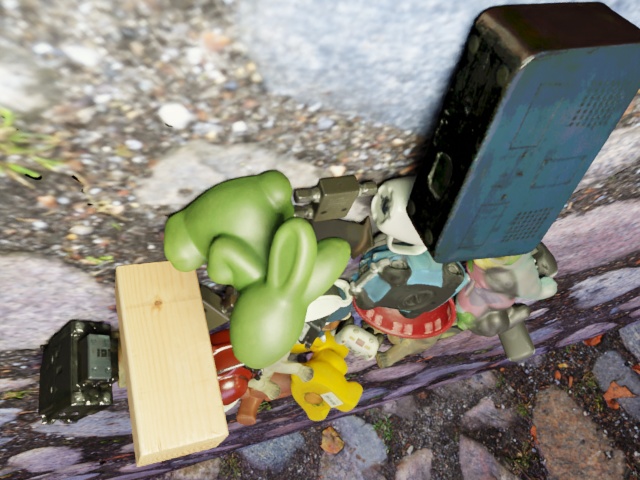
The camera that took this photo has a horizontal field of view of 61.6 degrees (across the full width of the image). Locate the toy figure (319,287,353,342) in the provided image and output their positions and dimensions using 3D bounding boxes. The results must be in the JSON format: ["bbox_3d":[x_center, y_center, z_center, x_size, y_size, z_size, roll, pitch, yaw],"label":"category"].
[{"bbox_3d":[0.010,0.119,0.879,0.058,0.064,0.154,-22,161,-29],"label":"toy figure"}]

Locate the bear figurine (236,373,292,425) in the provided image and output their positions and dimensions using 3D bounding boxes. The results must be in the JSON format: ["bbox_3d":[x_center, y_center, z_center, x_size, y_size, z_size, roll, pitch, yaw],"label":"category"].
[{"bbox_3d":[-0.070,0.309,1.115,0.196,0.132,0.120,5,123,12],"label":"bear figurine"}]

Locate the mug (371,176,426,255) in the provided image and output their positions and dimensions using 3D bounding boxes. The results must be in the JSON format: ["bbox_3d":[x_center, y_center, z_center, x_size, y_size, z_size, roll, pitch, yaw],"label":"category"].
[{"bbox_3d":[0.108,-0.027,0.610,0.107,0.081,0.109,7,139,-27],"label":"mug"}]

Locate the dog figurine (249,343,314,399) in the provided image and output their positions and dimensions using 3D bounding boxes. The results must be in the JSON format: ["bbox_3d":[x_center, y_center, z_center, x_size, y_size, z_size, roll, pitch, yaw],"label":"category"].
[{"bbox_3d":[-0.120,0.184,0.915,0.172,0.121,0.190,-32,140,17],"label":"dog figurine"}]

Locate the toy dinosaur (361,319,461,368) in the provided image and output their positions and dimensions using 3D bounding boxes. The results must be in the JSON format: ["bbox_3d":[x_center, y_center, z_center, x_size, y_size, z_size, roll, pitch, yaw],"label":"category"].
[{"bbox_3d":[0.193,0.181,1.087,0.199,0.105,0.471,-15,160,-11],"label":"toy dinosaur"}]

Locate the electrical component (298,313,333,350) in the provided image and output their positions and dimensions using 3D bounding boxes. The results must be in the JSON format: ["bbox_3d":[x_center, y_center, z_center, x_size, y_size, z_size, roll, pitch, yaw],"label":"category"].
[{"bbox_3d":[-0.022,0.107,0.804,0.048,0.075,0.119,-52,168,-40],"label":"electrical component"}]

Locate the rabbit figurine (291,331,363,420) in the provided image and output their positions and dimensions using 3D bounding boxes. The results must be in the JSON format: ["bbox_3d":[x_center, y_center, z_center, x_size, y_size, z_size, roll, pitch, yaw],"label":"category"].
[{"bbox_3d":[0.001,0.236,1.044,0.162,0.173,0.122,42,130,-10],"label":"rabbit figurine"}]

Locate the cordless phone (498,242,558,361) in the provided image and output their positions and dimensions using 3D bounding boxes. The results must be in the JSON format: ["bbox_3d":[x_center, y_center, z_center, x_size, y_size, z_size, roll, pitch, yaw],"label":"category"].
[{"bbox_3d":[0.341,0.099,0.903,0.147,0.184,0.088,-27,149,23],"label":"cordless phone"}]

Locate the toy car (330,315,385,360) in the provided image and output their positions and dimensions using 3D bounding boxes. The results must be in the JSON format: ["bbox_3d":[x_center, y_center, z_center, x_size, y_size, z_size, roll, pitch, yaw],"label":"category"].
[{"bbox_3d":[0.060,0.166,0.938,0.056,0.073,0.201,-59,180,-6],"label":"toy car"}]

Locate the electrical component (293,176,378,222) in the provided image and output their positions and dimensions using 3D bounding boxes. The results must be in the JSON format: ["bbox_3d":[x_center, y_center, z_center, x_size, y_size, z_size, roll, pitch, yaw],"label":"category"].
[{"bbox_3d":[0.014,-0.043,0.580,0.094,0.021,0.063,-10,155,-18],"label":"electrical component"}]

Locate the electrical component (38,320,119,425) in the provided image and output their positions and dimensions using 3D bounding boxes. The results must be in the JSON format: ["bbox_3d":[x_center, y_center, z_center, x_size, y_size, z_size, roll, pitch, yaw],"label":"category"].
[{"bbox_3d":[-0.320,0.173,0.713,0.134,0.115,0.058,-33,150,33],"label":"electrical component"}]

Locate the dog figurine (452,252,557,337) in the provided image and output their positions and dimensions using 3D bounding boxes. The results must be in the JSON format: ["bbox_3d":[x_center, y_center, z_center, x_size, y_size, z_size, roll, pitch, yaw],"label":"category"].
[{"bbox_3d":[0.246,0.046,0.794,0.191,0.109,0.219,-45,138,15],"label":"dog figurine"}]

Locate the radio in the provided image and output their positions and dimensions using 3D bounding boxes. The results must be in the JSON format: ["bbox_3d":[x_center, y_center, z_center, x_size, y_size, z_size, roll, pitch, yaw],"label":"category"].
[{"bbox_3d":[0.167,-0.081,0.469,0.131,0.073,0.229,-7,137,-19],"label":"radio"}]

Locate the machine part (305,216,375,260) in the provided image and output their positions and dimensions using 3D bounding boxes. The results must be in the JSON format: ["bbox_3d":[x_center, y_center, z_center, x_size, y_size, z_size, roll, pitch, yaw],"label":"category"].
[{"bbox_3d":[-0.001,-0.002,0.643,0.139,0.039,0.084,0,144,-29],"label":"machine part"}]

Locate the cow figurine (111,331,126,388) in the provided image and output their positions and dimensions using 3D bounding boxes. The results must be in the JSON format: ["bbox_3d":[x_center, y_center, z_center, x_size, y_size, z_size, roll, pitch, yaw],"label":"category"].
[{"bbox_3d":[-0.266,0.183,0.819,0.127,0.085,0.195,-13,158,-24],"label":"cow figurine"}]

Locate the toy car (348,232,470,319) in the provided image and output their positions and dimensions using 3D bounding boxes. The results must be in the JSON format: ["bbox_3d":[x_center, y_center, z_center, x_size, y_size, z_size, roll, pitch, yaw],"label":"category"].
[{"bbox_3d":[0.108,0.037,0.712,0.161,0.103,0.109,10,138,-31],"label":"toy car"}]

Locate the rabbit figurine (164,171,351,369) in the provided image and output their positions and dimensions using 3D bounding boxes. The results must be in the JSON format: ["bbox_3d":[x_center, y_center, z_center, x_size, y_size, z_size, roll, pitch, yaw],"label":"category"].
[{"bbox_3d":[-0.049,0.032,0.516,0.159,0.170,0.121,-28,154,26],"label":"rabbit figurine"}]

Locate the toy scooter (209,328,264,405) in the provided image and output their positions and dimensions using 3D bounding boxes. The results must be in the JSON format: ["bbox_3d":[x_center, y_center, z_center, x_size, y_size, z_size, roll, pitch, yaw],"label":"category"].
[{"bbox_3d":[-0.135,0.178,0.781,0.135,0.075,0.183,-25,144,3],"label":"toy scooter"}]

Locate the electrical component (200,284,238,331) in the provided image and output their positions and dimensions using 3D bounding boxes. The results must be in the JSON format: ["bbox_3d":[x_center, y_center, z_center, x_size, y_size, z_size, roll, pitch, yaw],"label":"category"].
[{"bbox_3d":[-0.157,0.093,0.742,0.102,0.045,0.078,-34,122,29],"label":"electrical component"}]
